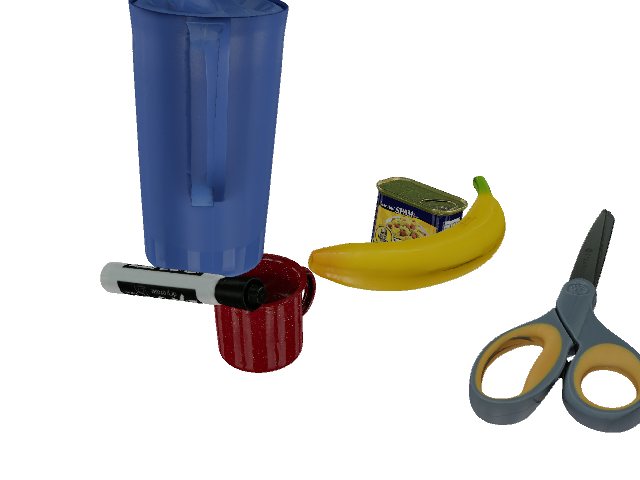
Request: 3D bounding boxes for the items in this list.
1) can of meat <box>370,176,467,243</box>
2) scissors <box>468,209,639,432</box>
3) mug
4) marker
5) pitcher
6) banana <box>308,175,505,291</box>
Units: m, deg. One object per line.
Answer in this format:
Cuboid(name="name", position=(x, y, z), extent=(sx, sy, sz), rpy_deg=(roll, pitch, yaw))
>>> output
Cuboid(name="can of meat", position=(0.106, -0.014, 1.184), extent=(0.102, 0.084, 0.057), rpy_deg=(24, 27, 34))
Cuboid(name="scissors", position=(0.152, 0.040, 0.568), extent=(0.096, 0.016, 0.201), rpy_deg=(18, 39, 34))
Cuboid(name="mug", position=(-0.050, 0.066, 1.014), extent=(0.093, 0.081, 0.117), rpy_deg=(25, 40, 37))
Cuboid(name="marker", position=(-0.079, 0.026, 0.610), extent=(0.121, 0.020, 0.020), rpy_deg=(5, 3, 38))
Cuboid(name="pitcher", position=(-0.099, -0.089, 0.923), extent=(0.145, 0.243, 0.148), rpy_deg=(20, 27, 36))
Cuboid(name="banana", position=(0.081, 0.005, 0.811), extent=(0.197, 0.037, 0.070), rpy_deg=(-23, 46, -38))
